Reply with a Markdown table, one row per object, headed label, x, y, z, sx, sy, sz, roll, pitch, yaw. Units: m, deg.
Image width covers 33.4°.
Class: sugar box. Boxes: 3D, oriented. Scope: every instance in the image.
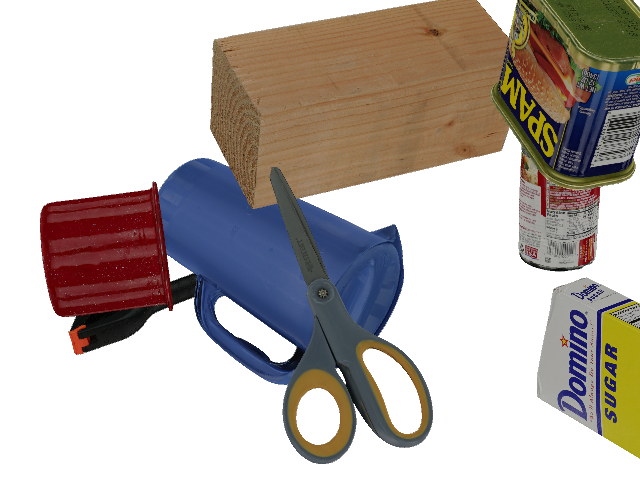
| label | x | y | z | sx | sy | sz | roll | pitch | yaw |
| --- | --- | --- | --- | --- | --- | --- | --- | --- | --- |
| sugar box | 0.229 | 0.102 | 0.724 | 0.048 | 0.093 | 0.176 | -15 | 30 | -38 |

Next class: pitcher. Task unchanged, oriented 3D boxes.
| label | x | y | z | sx | sy | sz | roll | pitch | yaw |
| --- | --- | --- | --- | --- | --- | --- | --- | --- | --- |
| pitcher | -0.055 | 0.021 | 1.033 | 0.243 | 0.145 | 0.148 | 29 | 30 | 30 |

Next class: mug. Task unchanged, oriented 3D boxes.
| label | x | y | z | sx | sy | sz | roll | pitch | yaw |
| --- | --- | --- | --- | --- | --- | --- | --- | --- | --- |
| mug | -0.152 | 0.006 | 0.765 | 0.081 | 0.093 | 0.117 | -7 | 18 | -7 |

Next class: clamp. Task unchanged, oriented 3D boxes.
| label | x | y | z | sx | sy | sz | roll | pitch | yaw |
| --- | --- | --- | --- | --- | --- | --- | --- | --- | --- |
| clamp | -0.201 | 0.072 | 1.171 | 0.120 | 0.039 | 0.171 | -6 | 25 | 30 |

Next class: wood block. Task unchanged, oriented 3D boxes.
| label | x | y | z | sx | sy | sz | roll | pitch | yaw |
| --- | --- | --- | --- | --- | --- | --- | --- | --- | --- |
| wood block | 0.032 | -0.104 | 0.776 | 0.205 | 0.091 | 0.090 | -14 | -39 | -20 |

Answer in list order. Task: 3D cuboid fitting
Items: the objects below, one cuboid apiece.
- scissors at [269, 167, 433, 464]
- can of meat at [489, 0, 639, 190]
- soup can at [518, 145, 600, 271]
| label | x | y | z | sx | sy | sz | roll | pitch | yaw |
| --- | --- | --- | --- | --- | --- | --- | --- | --- | --- |
| scissors | -0.010 | 0.050 | 0.654 | 0.096 | 0.202 | 0.016 | -33 | -22 | -13 |
| can of meat | 0.141 | -0.093 | 0.591 | 0.057 | 0.084 | 0.102 | -10 | 47 | -15 |
| soup can | 0.205 | -0.033 | 0.915 | 0.068 | 0.102 | 0.068 | -3 | 24 | 1 |
